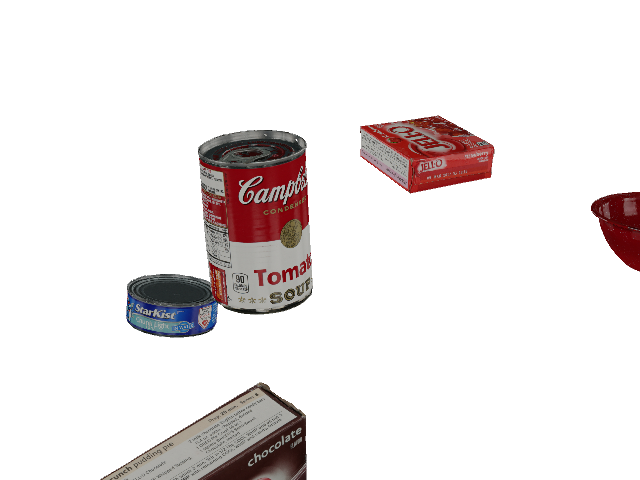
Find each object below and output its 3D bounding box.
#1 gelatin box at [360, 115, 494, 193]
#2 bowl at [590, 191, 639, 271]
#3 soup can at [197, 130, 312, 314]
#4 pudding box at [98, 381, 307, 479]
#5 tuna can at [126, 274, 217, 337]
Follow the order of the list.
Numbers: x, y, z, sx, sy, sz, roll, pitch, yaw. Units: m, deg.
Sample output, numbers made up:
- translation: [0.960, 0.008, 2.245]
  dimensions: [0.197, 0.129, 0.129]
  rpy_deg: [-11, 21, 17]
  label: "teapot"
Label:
- translation: [0.082, -0.070, 0.839]
  dimensions: [0.073, 0.030, 0.089]
  rpy_deg: [-10, 26, -21]
  label: "gelatin box"
- translation: [0.346, -0.003, 1.046]
  dimensions: [0.162, 0.055, 0.162]
  rpy_deg: [0, 17, 0]
  label: "bowl"
- translation: [-0.041, -0.012, 0.682]
  dimensions: [0.068, 0.102, 0.068]
  rpy_deg: [-2, 22, 1]
  label: "soup can"
- translation: [-0.058, 0.132, 0.505]
  dimensions: [0.113, 0.090, 0.039]
  rpy_deg: [-30, 46, -34]
  label: "pudding box"
- translation: [-0.138, 0.060, 0.994]
  dimensions: [0.086, 0.034, 0.086]
  rpy_deg: [6, 16, -2]
  label: "tuna can"
